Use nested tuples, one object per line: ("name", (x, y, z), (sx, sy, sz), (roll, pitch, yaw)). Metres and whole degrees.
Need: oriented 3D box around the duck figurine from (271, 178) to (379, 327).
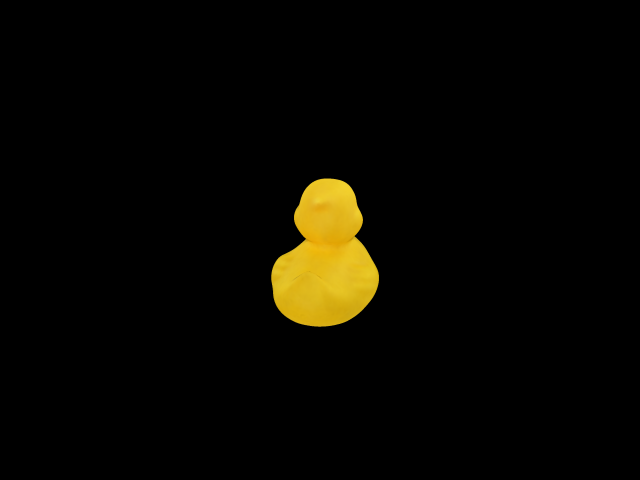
("duck figurine", (0.004, 0.001, 0.400), (0.077, 0.086, 0.105), (8, 31, 13))
